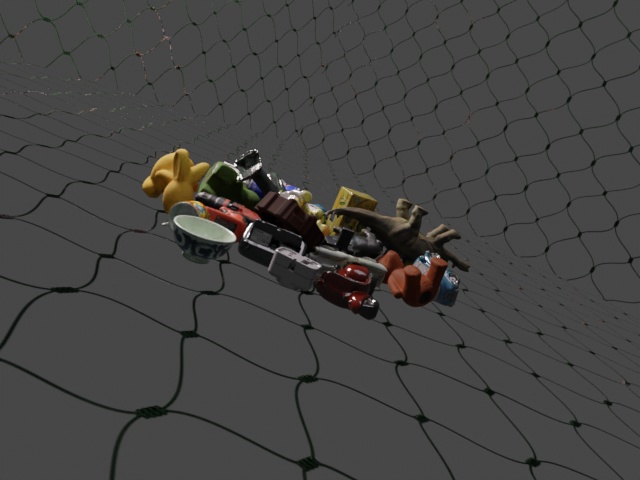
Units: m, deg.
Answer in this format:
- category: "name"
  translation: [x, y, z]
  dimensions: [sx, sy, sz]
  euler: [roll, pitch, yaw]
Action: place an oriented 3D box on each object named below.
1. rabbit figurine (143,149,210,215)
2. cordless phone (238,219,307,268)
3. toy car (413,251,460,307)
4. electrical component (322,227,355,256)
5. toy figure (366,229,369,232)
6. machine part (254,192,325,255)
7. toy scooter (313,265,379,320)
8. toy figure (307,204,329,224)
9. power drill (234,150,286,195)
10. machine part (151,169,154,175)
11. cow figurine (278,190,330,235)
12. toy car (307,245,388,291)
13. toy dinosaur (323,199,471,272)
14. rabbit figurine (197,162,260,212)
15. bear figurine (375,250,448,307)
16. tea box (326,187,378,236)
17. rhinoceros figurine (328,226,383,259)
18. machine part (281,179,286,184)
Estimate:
- category: "rabbit figurine"
  translation: [-0.324, -0.126, 1.250]
  dimensions: [0.121, 0.162, 0.173]
  euler: [29, 26, -31]
- category: "cordless phone"
  translation: [-0.098, 0.012, 1.216]
  dimensions: [0.147, 0.088, 0.184]
  euler: [22, 2, 1]
- category: "toy car"
  translation: [0.283, 0.108, 1.397]
  dimensions: [0.103, 0.109, 0.162]
  euler: [-10, 39, -24]
- category: "electrical component"
  translation: [0.040, 0.022, 1.268]
  dimensions: [0.075, 0.119, 0.048]
  euler: [17, 15, -14]
- category: "toy figure"
  translation: [0.088, -0.016, 1.625]
  dimensions: [0.154, 0.064, 0.058]
  euler: [3, 61, -43]
- category: "machine part"
  translation: [-0.070, -0.040, 1.263]
  dimensions: [0.179, 0.056, 0.179]
  euler: [35, -16, 11]
- category: "toy scooter"
  translation: [0.052, 0.095, 1.108]
  dimensions: [0.135, 0.075, 0.184]
  euler: [21, 18, -4]
- category: "toy figure"
  translation: [-0.021, -0.060, 1.574]
  dimensions: [0.082, 0.089, 0.180]
  euler: [-19, -5, 13]
- category: "power drill"
  translation: [-0.134, -0.127, 1.421]
  dimensions: [0.207, 0.086, 0.232]
  euler: [44, 18, -42]
- category: "machine part"
  translation: [-0.419, -0.167, 1.445]
  dimensions: [0.084, 0.039, 0.139]
  euler: [9, 20, -28]
- category: "cow figurine"
  translation: [-0.044, -0.059, 1.365]
  dimensions: [0.098, 0.068, 0.167]
  euler: [17, -28, 42]
- category: "toy car"
  translation: [0.060, 0.066, 1.222]
  dimensions: [0.201, 0.073, 0.056]
  euler: [16, 15, -27]
- category: "toy dinosaur"
  translation: [0.225, -0.008, 1.491]
  dimensions: [0.471, 0.198, 0.105]
  euler: [29, 2, -16]
- category: "rabbit figurine"
  translation: [-0.240, -0.123, 1.468]
  dimensions: [0.170, 0.121, 0.159]
  euler: [37, 2, -20]
- category: "bear figurine"
  translation: [0.203, 0.073, 1.319]
  dimensions: [0.120, 0.131, 0.196]
  euler: [-12, 36, -26]
- category: "tea box"
  translation: [0.081, -0.054, 1.520]
  dimensions: [0.098, 0.169, 0.068]
  euler: [16, 15, -33]
- category: "rhinoceros figurine"
  translation: [0.066, 0.022, 1.362]
  dimensions: [0.190, 0.073, 0.112]
  euler: [1, 31, -26]
- category: "machine part"
  translation: [-0.184, -0.169, 1.744]
  dimensions: [0.079, 0.079, 0.243]
  euler: [30, 16, 27]
